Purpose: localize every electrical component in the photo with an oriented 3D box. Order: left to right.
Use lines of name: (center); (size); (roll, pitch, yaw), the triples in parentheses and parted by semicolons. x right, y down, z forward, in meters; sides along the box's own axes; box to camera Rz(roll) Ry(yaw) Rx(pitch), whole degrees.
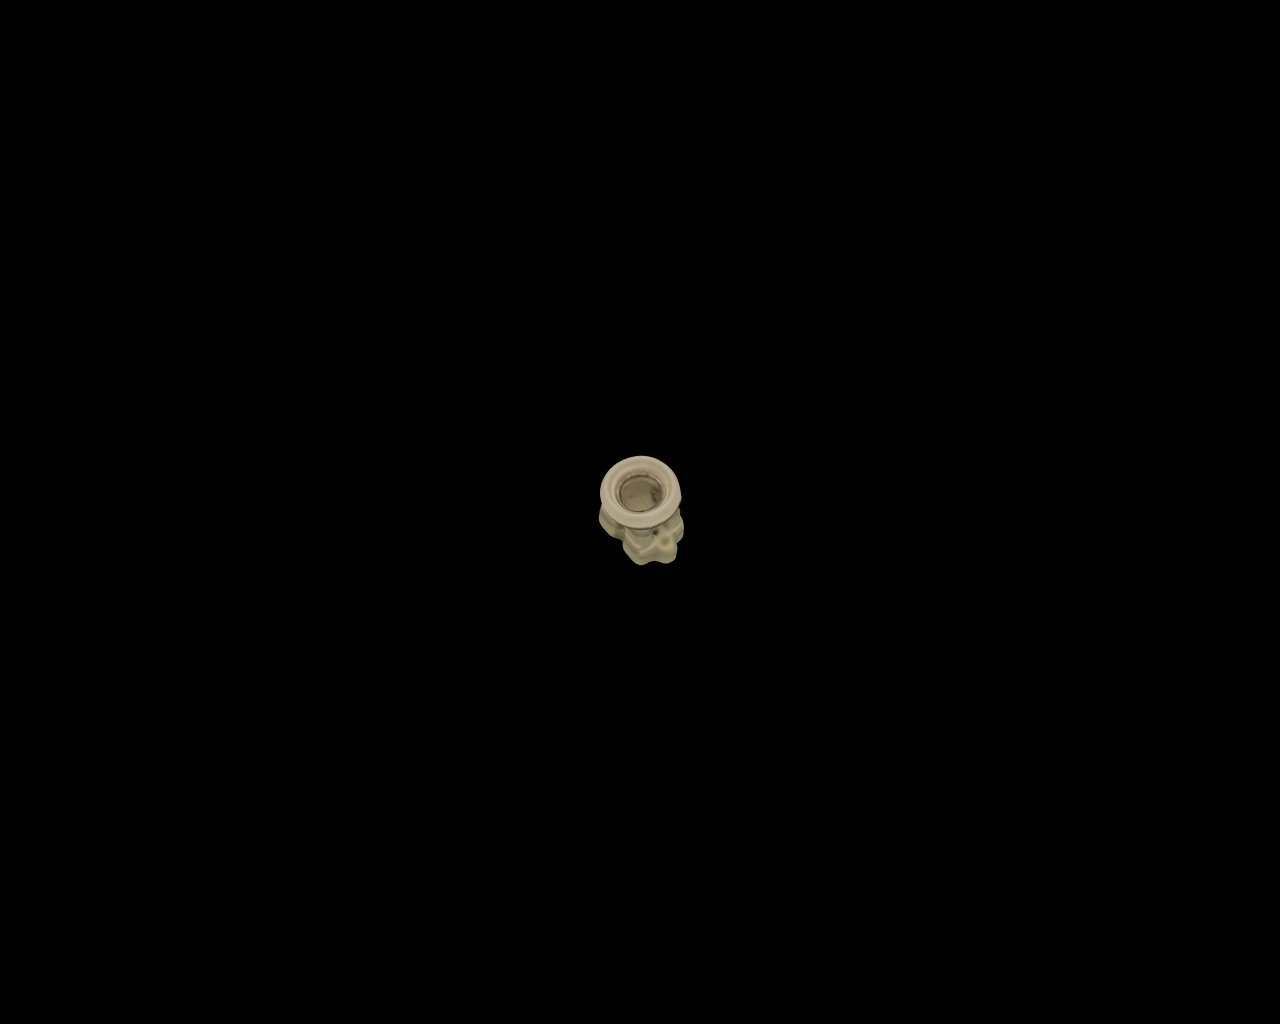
electrical component: (0.001, -0.003, 0.650); (0.048, 0.066, 0.055); (-36, -24, -18)
